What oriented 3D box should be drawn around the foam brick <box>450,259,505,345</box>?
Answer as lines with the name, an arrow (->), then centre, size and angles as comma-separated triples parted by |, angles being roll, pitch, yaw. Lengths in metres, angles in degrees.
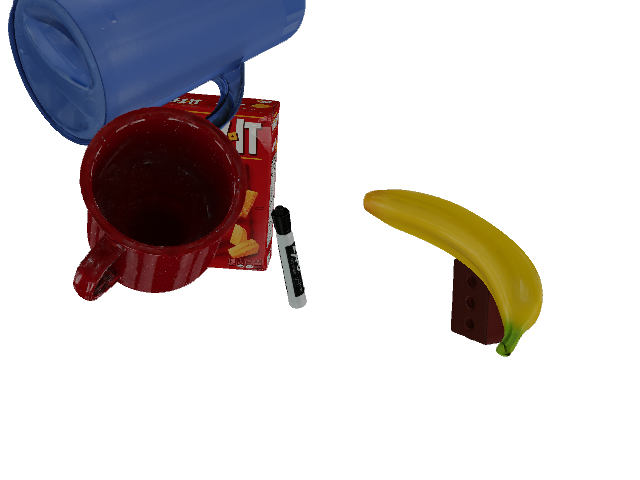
foam brick -> 0.165, 0.057, 1.051 | 0.051, 0.078, 0.053 | -11, 19, -35

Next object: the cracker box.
cracker box -> -0.141, -0.073, 1.351 | 0.164, 0.214, 0.072 | 5, 22, 2

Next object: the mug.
mug -> -0.102, -0.010, 0.625 | 0.093, 0.117, 0.082 | 35, -26, 2

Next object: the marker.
marker -> -0.032, 0.017, 1.093 | 0.020, 0.121, 0.020 | -7, 34, 4

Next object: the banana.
banana -> 0.110, 0.008, 0.814 | 0.069, 0.037, 0.198 | -15, 41, -26

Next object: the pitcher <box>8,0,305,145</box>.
pitcher -> -0.126, -0.176, 0.912 | 0.242, 0.149, 0.145 | -31, 49, -34
